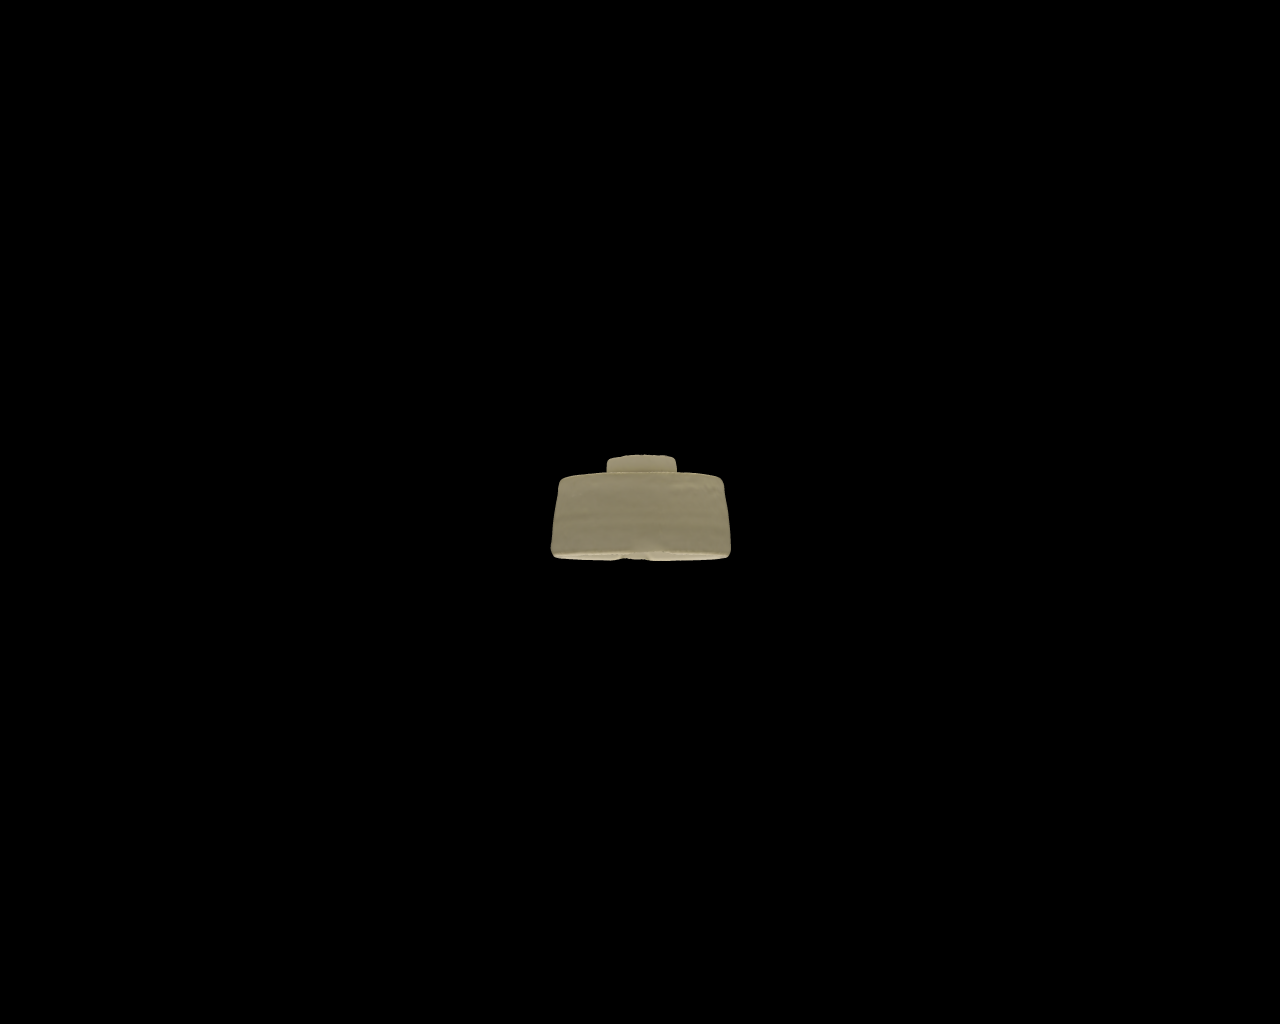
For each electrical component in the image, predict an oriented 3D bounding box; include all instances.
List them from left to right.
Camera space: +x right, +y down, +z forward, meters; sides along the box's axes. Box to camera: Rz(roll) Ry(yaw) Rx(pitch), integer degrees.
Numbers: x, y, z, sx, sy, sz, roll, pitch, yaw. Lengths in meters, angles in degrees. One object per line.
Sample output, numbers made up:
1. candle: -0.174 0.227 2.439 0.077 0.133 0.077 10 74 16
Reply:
1. electrical component: 0.001 -0.003 0.650 0.108 0.060 0.108 0 -5 0
